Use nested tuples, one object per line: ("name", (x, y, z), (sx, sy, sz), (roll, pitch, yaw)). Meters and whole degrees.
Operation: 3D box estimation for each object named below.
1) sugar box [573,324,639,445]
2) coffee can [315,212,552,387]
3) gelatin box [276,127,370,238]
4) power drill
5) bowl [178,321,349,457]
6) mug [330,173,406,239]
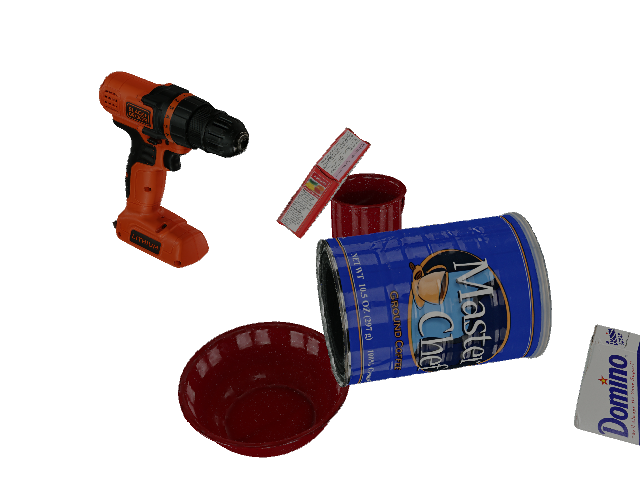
("sugar box", (0.319, 0.142, 0.939), (0.176, 0.093, 0.048), (12, 23, 15))
("coffee can", (0.075, 0.040, 0.737), (0.140, 0.103, 0.103), (-8, 1, -7))
("gelatin box", (0.003, -0.053, 0.960), (0.030, 0.073, 0.089), (36, 36, 0))
("power drill", (-0.152, -0.069, 1.107), (0.185, 0.188, 0.057), (25, 35, 30))
("bowl", (-0.050, 0.150, 1.008), (0.162, 0.055, 0.162), (-4, 38, 3))
("mug", (0.061, -0.028, 1.256), (0.093, 0.081, 0.117), (17, 33, 33))
